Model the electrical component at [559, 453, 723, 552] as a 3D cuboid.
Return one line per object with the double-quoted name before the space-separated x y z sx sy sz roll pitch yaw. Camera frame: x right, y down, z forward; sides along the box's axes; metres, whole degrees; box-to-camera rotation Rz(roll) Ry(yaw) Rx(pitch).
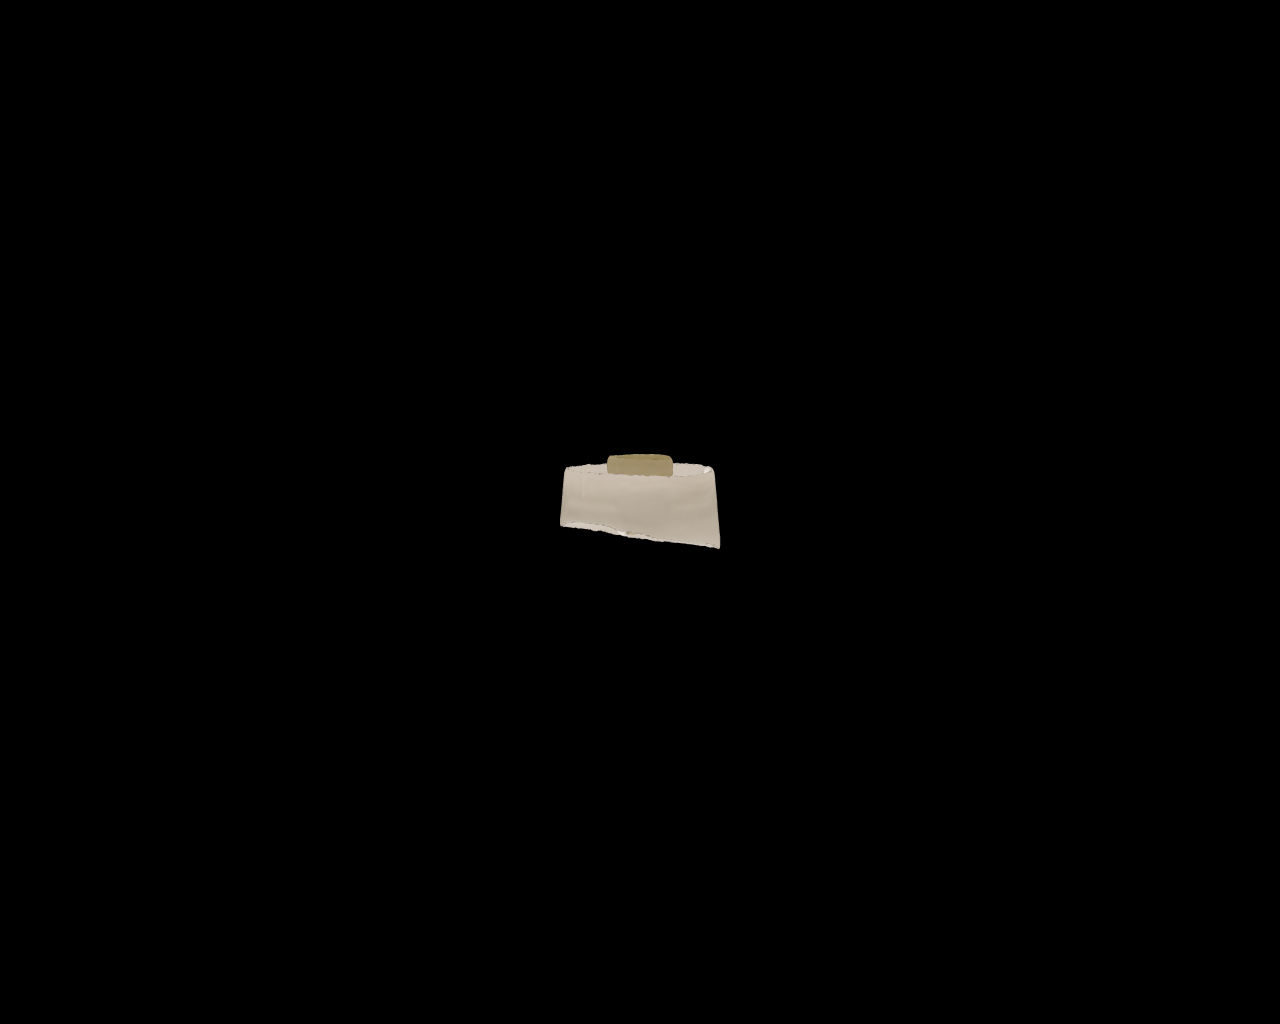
"electrical component" 0.001 -0.003 0.650 0.099 0.064 0.099 0 8 0
